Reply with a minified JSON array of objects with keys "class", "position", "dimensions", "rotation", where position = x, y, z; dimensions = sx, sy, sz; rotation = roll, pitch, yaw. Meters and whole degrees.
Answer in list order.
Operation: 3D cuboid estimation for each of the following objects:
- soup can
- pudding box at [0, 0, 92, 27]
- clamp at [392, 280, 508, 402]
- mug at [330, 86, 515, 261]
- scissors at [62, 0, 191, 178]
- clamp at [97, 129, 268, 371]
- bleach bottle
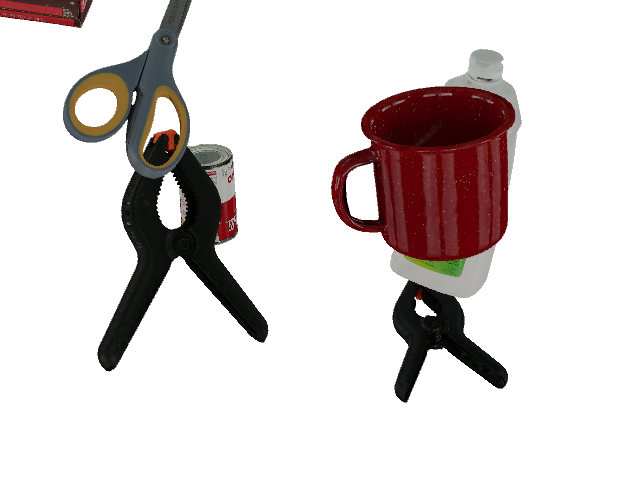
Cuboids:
[{"class":"soup can","position":[-0.134,-0.055,1.253],"dimensions":[0.068,0.102,0.068],"rotation":[-1,29,0]},{"class":"pudding box","position":[-0.235,-0.224,0.896],"dimensions":[0.090,0.039,0.113],"rotation":[8,36,-5]},{"class":"clamp","position":[0.135,0.105,1.162],"dimensions":[0.120,0.171,0.039],"rotation":[3,-44,-6]},{"class":"mug","position":[0.063,-0.037,0.660],"dimensions":[0.117,0.081,0.093],"rotation":[-15,31,-13]},{"class":"scissors","position":[-0.131,-0.137,0.762],"dimensions":[0.096,0.202,0.016],"rotation":[7,-26,-19]},{"class":"clamp","position":[-0.120,0.008,0.955],"dimensions":[0.164,0.210,0.036],"rotation":[1,-1,-34]},{"class":"bleach bottle","position":[0.133,-0.067,1.032],"dimensions":[0.103,0.251,0.068],"rotation":[22,39,22]}]
